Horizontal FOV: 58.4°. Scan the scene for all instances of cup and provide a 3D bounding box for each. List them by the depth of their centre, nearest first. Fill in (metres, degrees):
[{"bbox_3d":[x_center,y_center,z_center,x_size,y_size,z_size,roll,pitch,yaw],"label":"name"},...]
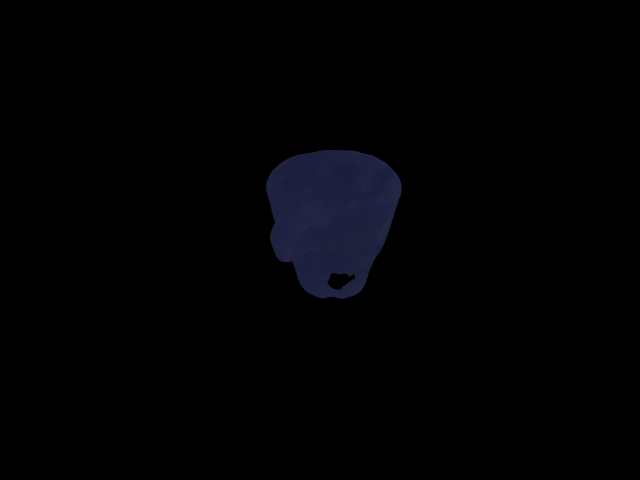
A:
[{"bbox_3d":[0.004,0.001,0.400,0.091,0.095,0.118,16,37,23],"label":"cup"}]
